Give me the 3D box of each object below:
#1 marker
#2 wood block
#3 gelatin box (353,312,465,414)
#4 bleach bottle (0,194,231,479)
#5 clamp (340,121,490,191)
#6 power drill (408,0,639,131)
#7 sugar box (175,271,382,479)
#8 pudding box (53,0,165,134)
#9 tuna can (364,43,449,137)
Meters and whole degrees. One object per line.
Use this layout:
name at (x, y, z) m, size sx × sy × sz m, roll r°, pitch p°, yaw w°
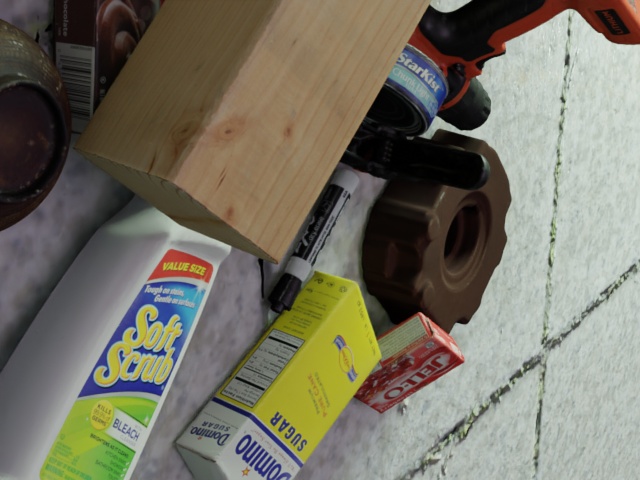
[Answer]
marker at (-0.005, 0.001, 0.789) m, size 0.121 × 0.020 × 0.020 m, roll -62°, pitch 144°, yaw -18°
wood block at (-0.022, -0.105, 0.557) m, size 0.090 × 0.091 × 0.206 m, roll 39°, pitch 76°, yaw -45°
gelatin box at (0.067, 0.103, 0.883) m, size 0.089 × 0.030 × 0.073 m, roll -33°, pitch 146°, yaw 12°
bleach bottle at (-0.115, 0.042, 0.609) m, size 0.102 × 0.068 × 0.250 m, roll 46°, pitch 63°, yaw -52°
clamp at (0.053, -0.059, 0.743) m, size 0.171 × 0.120 × 0.039 m, roll -39°, pitch 153°, yaw -86°
power drill at (0.144, -0.149, 0.802) m, size 0.184 × 0.188 × 0.057 m, roll 27°, pitch 50°, yaw -55°
sugar box at (-0.024, 0.116, 0.784) m, size 0.176 × 0.048 × 0.093 m, roll -53°, pitch 141°, yaw -31°
pudding box at (-0.101, -0.116, 0.583) m, size 0.089 × 0.039 × 0.113 m, roll -14°, pitch 114°, yaw -53°
tuna can at (0.046, -0.110, 0.758) m, size 0.033 × 0.086 × 0.086 m, roll -62°, pitch 144°, yaw -15°
